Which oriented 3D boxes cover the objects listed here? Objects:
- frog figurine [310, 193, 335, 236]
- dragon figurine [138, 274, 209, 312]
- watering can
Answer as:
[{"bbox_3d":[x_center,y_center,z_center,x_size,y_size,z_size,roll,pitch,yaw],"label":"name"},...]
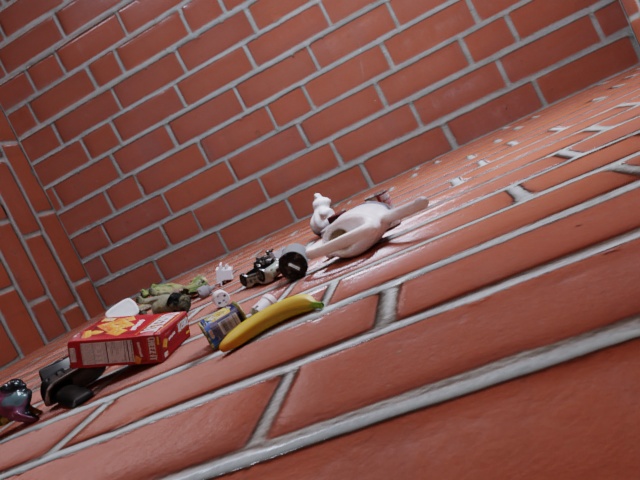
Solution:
[{"bbox_3d":[0.006,-0.100,1.982,0.123,0.159,0.137,-28,5,-16],"label":"frog figurine"},{"bbox_3d":[-0.538,0.200,1.962,0.242,0.121,0.413,-17,8,5],"label":"dragon figurine"},{"bbox_3d":[0.123,-0.037,1.237,0.344,0.104,0.227,-25,5,26],"label":"watering can"}]
